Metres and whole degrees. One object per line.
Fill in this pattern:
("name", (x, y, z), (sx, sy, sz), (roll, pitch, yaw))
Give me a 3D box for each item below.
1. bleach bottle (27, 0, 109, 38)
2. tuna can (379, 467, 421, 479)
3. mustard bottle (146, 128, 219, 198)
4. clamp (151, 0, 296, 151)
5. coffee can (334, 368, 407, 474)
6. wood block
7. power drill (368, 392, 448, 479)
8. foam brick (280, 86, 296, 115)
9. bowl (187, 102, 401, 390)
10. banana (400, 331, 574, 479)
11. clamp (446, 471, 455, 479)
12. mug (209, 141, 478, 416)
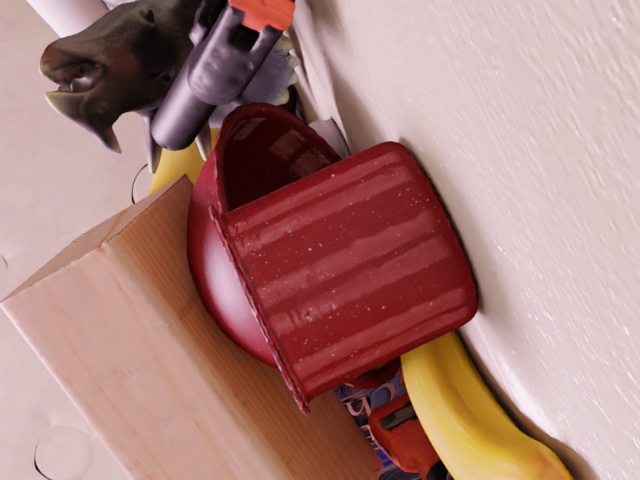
("bleach bottle", (-0.193, -0.201, 0.824), (0.250, 0.068, 0.102), (52, -161, -30))
("tuna can", (0.067, 0.169, 0.725), (0.086, 0.086, 0.034), (166, 80, -87))
("mustard bottle", (-0.082, 0.000, 0.712), (0.096, 0.058, 0.191), (53, -148, -38))
("clamp", (-0.040, -0.110, 0.514), (0.172, 0.039, 0.120), (169, 117, -70))
("coffee can", (0.015, 0.075, 0.696), (0.140, 0.103, 0.103), (68, 176, -46))
("wood block", (-0.063, 0.082, 0.585), (0.206, 0.090, 0.090), (57, -152, -12))
("power drill", (0.096, 0.181, 0.615), (0.188, 0.057, 0.184), (61, 174, 23))
("foam brick", (-0.050, -0.090, 0.804), (0.078, 0.053, 0.051), (90, 161, -47))
("bowl", (-0.020, 0.011, 0.562), (0.162, 0.055, 0.162), (40, -145, -36))
("banana", (0.064, 0.076, 0.458), (0.198, 0.037, 0.069), (-121, 6, -65))
("clamp", (0.080, 0.192, 0.464), (0.164, 0.036, 0.210), (49, -144, -40))
("mug", (0.012, 0.016, 0.442), (0.117, 0.081, 0.093), (72, 173, -68))
